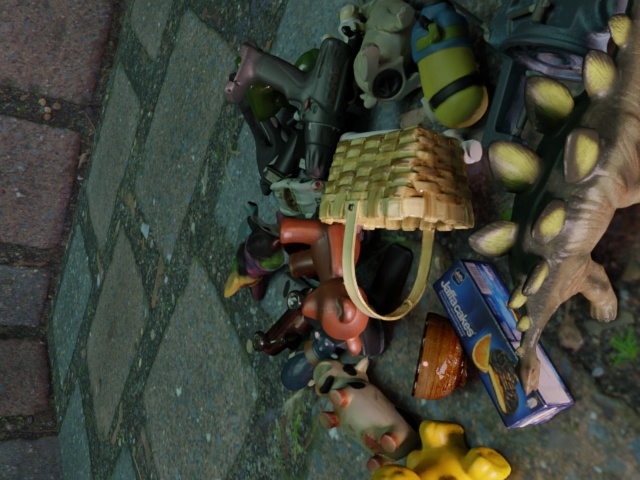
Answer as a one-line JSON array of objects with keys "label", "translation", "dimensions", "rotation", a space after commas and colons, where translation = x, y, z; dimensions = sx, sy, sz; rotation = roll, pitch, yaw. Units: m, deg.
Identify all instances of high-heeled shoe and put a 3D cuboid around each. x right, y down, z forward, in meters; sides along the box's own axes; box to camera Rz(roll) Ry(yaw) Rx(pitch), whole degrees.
[{"label": "high-heeled shoe", "translation": [-0.138, -0.225, 1.126], "dimensions": [0.086, 0.145, 0.248], "rotation": [5, 86, 56]}]

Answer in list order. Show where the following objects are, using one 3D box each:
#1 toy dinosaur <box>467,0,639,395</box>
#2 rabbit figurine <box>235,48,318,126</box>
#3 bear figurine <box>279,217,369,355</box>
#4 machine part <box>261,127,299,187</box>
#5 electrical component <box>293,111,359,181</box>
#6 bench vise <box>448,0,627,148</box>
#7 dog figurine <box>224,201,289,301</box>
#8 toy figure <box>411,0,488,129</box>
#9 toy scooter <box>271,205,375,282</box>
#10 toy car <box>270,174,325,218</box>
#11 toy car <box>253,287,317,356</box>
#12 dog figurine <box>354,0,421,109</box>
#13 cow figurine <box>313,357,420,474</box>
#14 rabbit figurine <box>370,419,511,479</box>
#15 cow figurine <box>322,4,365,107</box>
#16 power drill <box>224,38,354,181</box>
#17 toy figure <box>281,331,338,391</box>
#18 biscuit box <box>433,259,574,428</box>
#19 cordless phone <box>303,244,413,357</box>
[{"label": "toy dinosaur", "translation": [0.253, -0.067, 0.514], "dimensions": [0.105, 0.198, 0.470], "rotation": [24, 105, 50]}, {"label": "rabbit figurine", "translation": [-0.055, -0.296, 1.039], "dimensions": [0.158, 0.170, 0.121], "rotation": [72, 171, -46]}, {"label": "bear figurine", "translation": [0.005, 0.064, 0.776], "dimensions": [0.120, 0.132, 0.196], "rotation": [75, -166, -47]}, {"label": "machine part", "translation": [-0.066, -0.160, 1.092], "dimensions": [0.084, 0.039, 0.138], "rotation": [32, 107, 26]}, {"label": "electrical component", "translation": [0.006, -0.179, 0.993], "dimensions": [0.115, 0.058, 0.134], "rotation": [32, 109, 54]}, {"label": "bench vise", "translation": [0.240, -0.200, 0.626], "dimensions": [0.224, 0.129, 0.240], "rotation": [30, 104, 58]}, {"label": "dog figurine", "translation": [-0.124, 0.047, 1.088], "dimensions": [0.219, 0.108, 0.192], "rotation": [-69, 29, 25]}, {"label": "toy figure", "translation": [0.171, -0.239, 0.723], "dimensions": [0.089, 0.082, 0.180], "rotation": [173, 89, -68]}, {"label": "toy scooter", "translation": [-0.002, -0.003, 0.901], "dimensions": [0.183, 0.135, 0.075], "rotation": [-52, 28, 36]}, {"label": "toy car", "translation": [-0.035, -0.079, 0.992], "dimensions": [0.202, 0.056, 0.073], "rotation": [15, 132, 64]}, {"label": "toy car", "translation": [-0.046, 0.152, 0.979], "dimensions": [0.202, 0.089, 0.053], "rotation": [-48, 47, 36]}, {"label": "dog figurine", "translation": [0.093, -0.320, 0.867], "dimensions": [0.172, 0.121, 0.191], "rotation": [-46, 40, 16]}, {"label": "cow figurine", "translation": [0.064, 0.243, 0.801], "dimensions": [0.195, 0.127, 0.085], "rotation": [34, 113, 36]}, {"label": "rabbit figurine", "translation": [0.119, 0.305, 0.652], "dimensions": [0.122, 0.173, 0.162], "rotation": [37, 109, 46]}, {"label": "cow figurine", "translation": [0.051, -0.326, 0.950], "dimensions": [0.098, 0.068, 0.167], "rotation": [39, 118, 44]}, {"label": "power drill", "translation": [-0.053, -0.237, 0.903], "dimensions": [0.207, 0.086, 0.232], "rotation": [21, 94, 14]}, {"label": "toy figure", "translation": [-0.014, 0.210, 0.950], "dimensions": [0.154, 0.064, 0.058], "rotation": [-48, 10, 32]}, {"label": "biscuit box", "translation": [0.214, 0.118, 0.649], "dimensions": [0.062, 0.059, 0.203], "rotation": [-52, 45, 36]}, {"label": "cordless phone", "translation": [0.066, 0.079, 0.864], "dimensions": [0.147, 0.088, 0.184], "rotation": [31, 97, 53]}]
